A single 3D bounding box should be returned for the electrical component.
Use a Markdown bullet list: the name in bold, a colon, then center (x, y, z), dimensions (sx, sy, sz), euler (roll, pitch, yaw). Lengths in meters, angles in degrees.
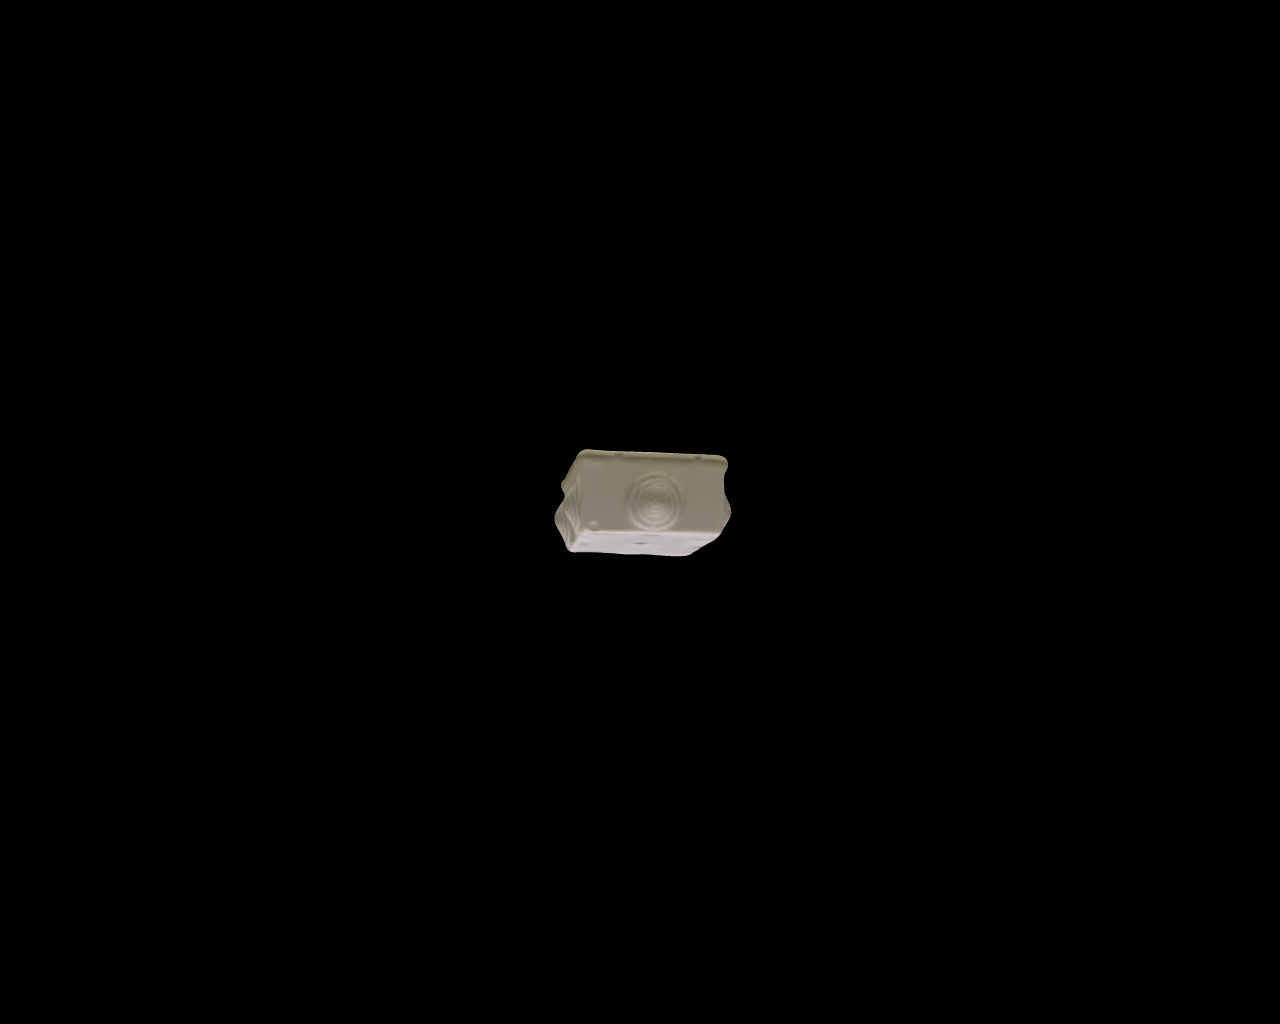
- **electrical component**: center (0.001, -0.003, 0.650), dimensions (0.100, 0.048, 0.099), euler (2, -12, -11)
